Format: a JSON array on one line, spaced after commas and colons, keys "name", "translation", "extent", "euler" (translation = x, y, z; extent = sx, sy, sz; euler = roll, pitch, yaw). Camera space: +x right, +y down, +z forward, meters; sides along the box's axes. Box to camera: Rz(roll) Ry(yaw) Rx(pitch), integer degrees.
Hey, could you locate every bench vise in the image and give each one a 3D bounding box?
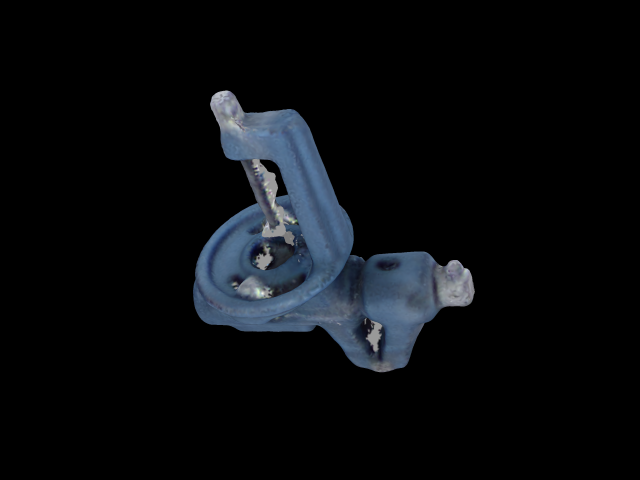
[{"name": "bench vise", "translation": [0.003, -0.007, 0.408], "extent": [0.207, 0.220, 0.121], "euler": [-4, 46, -4]}]
